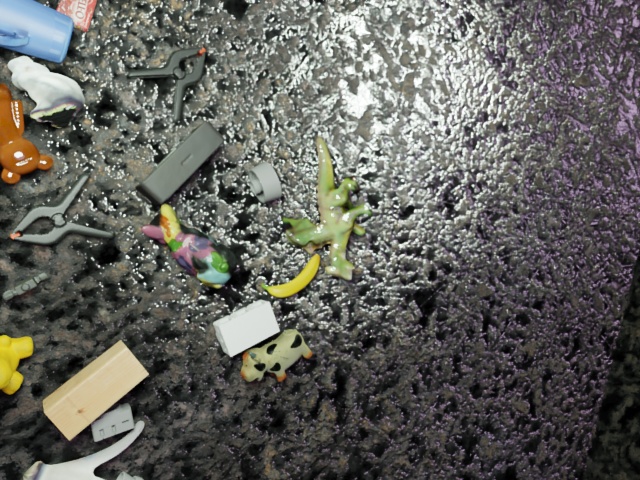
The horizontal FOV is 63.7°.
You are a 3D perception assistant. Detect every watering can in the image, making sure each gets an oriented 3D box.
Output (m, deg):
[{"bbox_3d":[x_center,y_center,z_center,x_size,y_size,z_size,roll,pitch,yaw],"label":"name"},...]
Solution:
[{"bbox_3d":[-0.552,0.556,1.151,0.223,0.355,0.102,25,-34,-15],"label":"watering can"}]

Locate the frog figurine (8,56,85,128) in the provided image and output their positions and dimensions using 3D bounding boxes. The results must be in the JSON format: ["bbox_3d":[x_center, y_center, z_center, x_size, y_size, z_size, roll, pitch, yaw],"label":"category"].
[{"bbox_3d":[-0.608,-0.346,1.150,0.121,0.160,0.138,-26,-3,26],"label":"frog figurine"}]

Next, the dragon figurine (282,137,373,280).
[{"bbox_3d":[0.005,-0.075,1.493,0.245,0.411,0.121,-29,-1,-20],"label":"dragon figurine"}]
